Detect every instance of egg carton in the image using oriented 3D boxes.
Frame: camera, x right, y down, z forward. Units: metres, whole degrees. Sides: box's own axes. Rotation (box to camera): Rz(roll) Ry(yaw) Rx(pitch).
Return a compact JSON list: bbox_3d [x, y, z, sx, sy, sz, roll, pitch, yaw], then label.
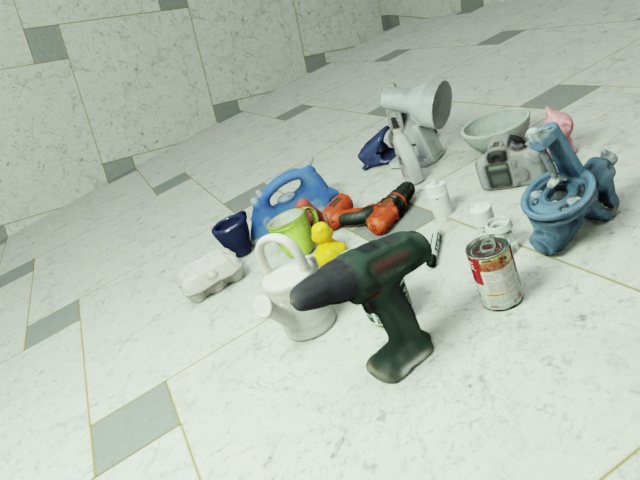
[{"bbox_3d":[-0.252,0.080,1.320,0.150,0.069,0.107,-30,25,-14],"label":"egg carton"}]

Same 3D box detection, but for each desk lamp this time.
[{"bbox_3d":[0.250,-0.301,1.473,0.202,0.214,0.118,1,34,42],"label":"desk lamp"}]

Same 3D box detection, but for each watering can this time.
[{"bbox_3d":[-0.051,0.078,0.999,0.100,0.194,0.173,-17,25,14],"label":"watering can"}]

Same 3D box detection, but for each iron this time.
[{"bbox_3d":[-0.090,-0.102,1.457,0.258,0.142,0.118,-30,26,-15],"label":"iron"}]

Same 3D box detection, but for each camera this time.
[{"bbox_3d":[0.417,-0.185,1.231,0.142,0.101,0.137,-6,30,33],"label":"camera"}]

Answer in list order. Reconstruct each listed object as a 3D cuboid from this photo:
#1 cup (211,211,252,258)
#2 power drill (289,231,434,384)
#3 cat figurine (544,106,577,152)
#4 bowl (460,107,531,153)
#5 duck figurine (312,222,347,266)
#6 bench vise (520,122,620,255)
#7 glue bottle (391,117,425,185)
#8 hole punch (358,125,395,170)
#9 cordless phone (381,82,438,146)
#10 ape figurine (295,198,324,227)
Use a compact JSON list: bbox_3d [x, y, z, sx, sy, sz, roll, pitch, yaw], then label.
[{"bbox_3d":[-0.205,-0.012,1.431,0.091,0.095,0.118,-7,29,31],"label":"cup"},{"bbox_3d":[0.081,0.097,0.827,0.230,0.209,0.075,-36,27,-24],"label":"power drill"},{"bbox_3d":[0.513,-0.243,1.244,0.067,0.118,0.128,-15,26,17],"label":"cat figurine"},{"bbox_3d":[0.432,-0.257,1.393,0.167,0.075,0.167,-19,25,10],"label":"bowl"},{"bbox_3d":[0.011,0.004,1.222,0.077,0.086,0.104,-23,25,2],"label":"duck figurine"},{"bbox_3d":[0.404,-0.111,0.952,0.121,0.220,0.208,3,36,44],"label":"bench vise"},{"bbox_3d":[0.205,-0.222,1.402,0.037,0.173,0.078,-26,25,-6],"label":"glue bottle"},{"bbox_3d":[0.157,-0.264,1.628,0.100,0.091,0.109,-10,28,27],"label":"hole punch"},{"bbox_3d":[0.248,-0.363,1.635,0.147,0.185,0.094,-2,32,39],"label":"cordless phone"},{"bbox_3d":[-0.031,-0.058,1.377,0.076,0.092,0.077,-25,25,-3],"label":"ape figurine"}]
